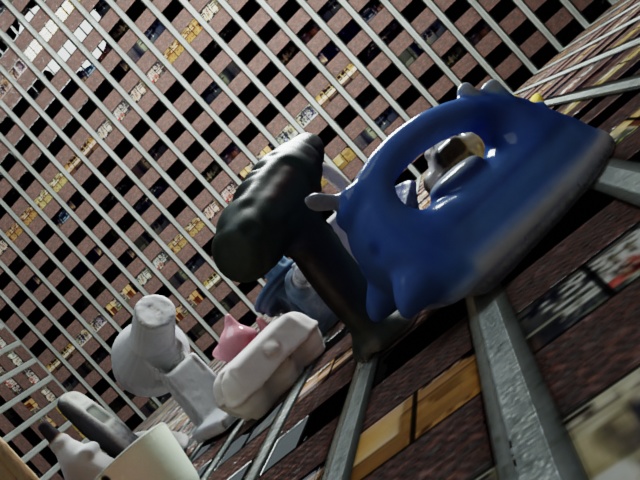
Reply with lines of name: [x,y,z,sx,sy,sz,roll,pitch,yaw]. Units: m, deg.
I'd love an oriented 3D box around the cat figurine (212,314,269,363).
cat figurine: [-0.103,0.157,0.860,0.127,0.117,0.067,-41,1,44]

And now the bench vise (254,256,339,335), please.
bench vise: [-0.053,0.042,0.872,0.122,0.219,0.207,-43,1,-35]

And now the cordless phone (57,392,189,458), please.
cordless phone: [-0.279,0.272,0.814,0.094,0.185,0.147,-42,1,-7]

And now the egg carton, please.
egg carton: [-0.064,0.156,0.713,0.150,0.069,0.107,-43,1,-30]

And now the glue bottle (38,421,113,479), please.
glue bottle: [-0.292,0.294,0.723,0.078,0.173,0.037,-42,1,2]

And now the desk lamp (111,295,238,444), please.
desk lamp: [-0.205,0.185,0.844,0.118,0.213,0.203,-43,1,-39]

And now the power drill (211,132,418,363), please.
power drill: [0.005,0.002,0.547,0.075,0.208,0.230,-42,1,32]

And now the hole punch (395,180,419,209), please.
hole punch: [0.109,-0.018,0.810,0.101,0.091,0.108,-43,1,-33]

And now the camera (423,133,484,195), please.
camera: [0.202,-0.109,0.801,0.143,0.101,0.137,-42,1,4]

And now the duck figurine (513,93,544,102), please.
duck figurine: [0.229,-0.121,0.648,0.104,0.086,0.077,-42,1,-8]

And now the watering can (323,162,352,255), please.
watering can: [0.029,-0.012,0.677,0.101,0.194,0.173,-42,1,15]

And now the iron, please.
iron: [0.116,-0.053,0.465,0.259,0.141,0.118,-43,1,-16]
